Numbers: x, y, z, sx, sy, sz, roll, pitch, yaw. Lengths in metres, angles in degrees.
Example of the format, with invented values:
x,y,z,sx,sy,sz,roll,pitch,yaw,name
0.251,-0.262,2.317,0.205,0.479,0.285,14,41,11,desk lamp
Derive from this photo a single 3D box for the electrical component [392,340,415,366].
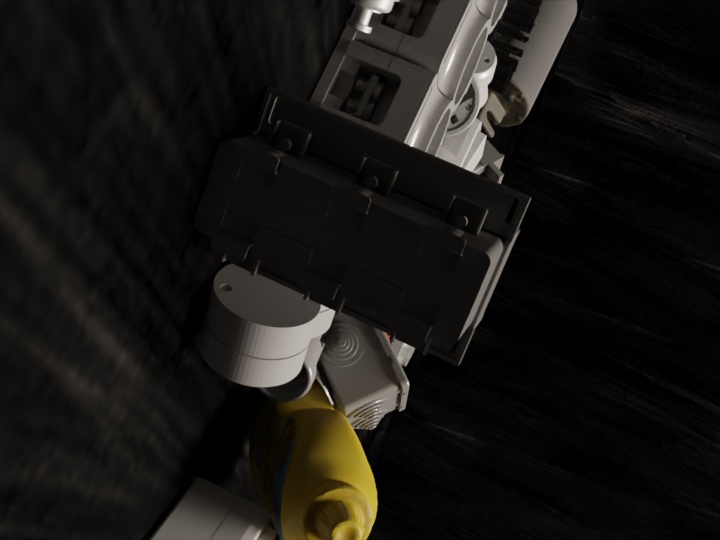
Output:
x,y,z,sx,sy,sz,roll,pitch,yaw,name
0.047,0.023,1.124,0.089,0.062,0.150,-50,162,-65,electrical component

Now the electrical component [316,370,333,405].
x,y,z,sx,sy,sz,roll,pitch,yaw,name
-0.049,0.108,0.811,0.065,0.044,0.044,-57,169,-28,electrical component

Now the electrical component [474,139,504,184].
x,y,z,sx,sy,sz,roll,pitch,yaw,name
0.107,-0.091,1.161,0.063,0.078,0.121,-31,159,-19,electrical component

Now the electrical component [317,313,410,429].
x,y,z,sx,sy,sz,roll,pitch,yaw,name
-0.007,0.060,0.755,0.048,0.099,0.099,-24,164,-7,electrical component

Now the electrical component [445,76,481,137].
x,y,z,sx,sy,sz,roll,pitch,yaw,name
0.066,-0.132,0.823,0.047,0.055,0.055,-53,165,-73,electrical component

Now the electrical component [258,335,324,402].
x,y,z,sx,sy,sz,roll,pitch,yaw,name
-0.045,0.056,0.688,0.046,0.040,0.040,-63,173,-63,electrical component

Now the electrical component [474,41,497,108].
x,y,z,sx,sy,sz,roll,pitch,yaw,name
0.092,-0.168,0.924,0.055,0.045,0.045,97,18,-63,electrical component

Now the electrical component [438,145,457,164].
x,y,z,sx,sy,sz,roll,pitch,yaw,name
0.037,-0.069,0.801,0.057,0.058,0.078,-63,172,-4,electrical component

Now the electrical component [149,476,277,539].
x,y,z,sx,sy,sz,roll,pitch,yaw,name
-0.091,0.173,0.634,0.096,0.061,0.061,-53,165,-60,electrical component

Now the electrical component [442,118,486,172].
x,y,z,sx,sy,sz,roll,pitch,yaw,name
0.063,-0.085,0.913,0.061,0.061,0.096,81,33,-76,electrical component

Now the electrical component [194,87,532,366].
x,y,z,sx,sy,sz,roll,pitch,yaw,name
-0.002,-0.016,0.450,0.078,0.121,0.063,-69,169,17,electrical component

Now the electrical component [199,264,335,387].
x,y,z,sx,sy,sz,roll,pitch,yaw,name
-0.030,-0.008,0.542,0.138,0.052,0.073,-54,166,-57,electrical component

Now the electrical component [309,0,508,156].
x,y,z,sx,sy,sz,roll,pitch,yaw,name
0.032,-0.123,0.588,0.089,0.062,0.150,73,41,-78,electrical component

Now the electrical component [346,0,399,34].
x,y,z,sx,sy,sz,roll,pitch,yaw,name
0.013,-0.143,0.471,0.040,0.040,0.078,-43,155,-71,electrical component
